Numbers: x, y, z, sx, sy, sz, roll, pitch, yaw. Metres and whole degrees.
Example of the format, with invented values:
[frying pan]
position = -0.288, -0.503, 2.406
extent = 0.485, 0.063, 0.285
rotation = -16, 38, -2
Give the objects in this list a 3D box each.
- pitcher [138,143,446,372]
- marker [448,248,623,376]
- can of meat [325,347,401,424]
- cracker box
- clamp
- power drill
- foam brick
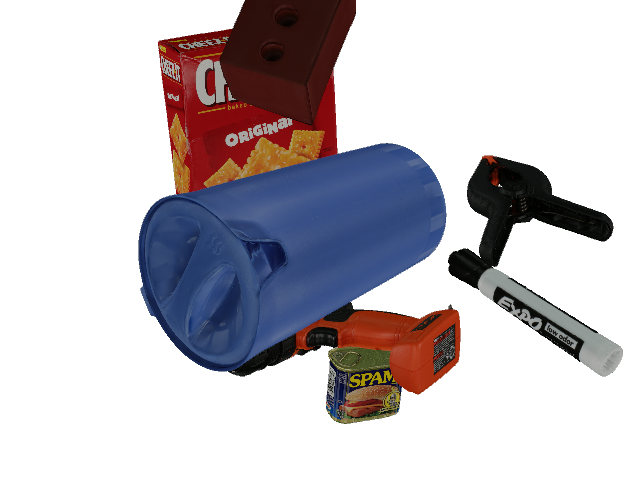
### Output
[pitcher]
position = -0.019, 0.002, 0.849
extent = 0.149, 0.145, 0.242
rotation = 34, 37, 32
[marker]
position = 0.117, 0.037, 0.604
extent = 0.020, 0.020, 0.121
rotation = 0, 27, -44
[can of meat]
position = 0.058, 0.186, 1.391
extent = 0.102, 0.084, 0.057
rotation = -5, 25, -21
[cracker box]
position = -0.067, -0.104, 1.080
extent = 0.164, 0.214, 0.072
rotation = -14, 26, -24
[clamp]
position = 0.195, -0.034, 0.991
extent = 0.120, 0.039, 0.171
rotation = -3, 33, -2
[power drill]
position = 0.022, 0.093, 0.996
extent = 0.188, 0.057, 0.184
rotation = 9, 21, 31
[foam brick]
position = -0.017, -0.116, 0.605
extent = 0.053, 0.078, 0.051
rotation = 18, -14, 9
